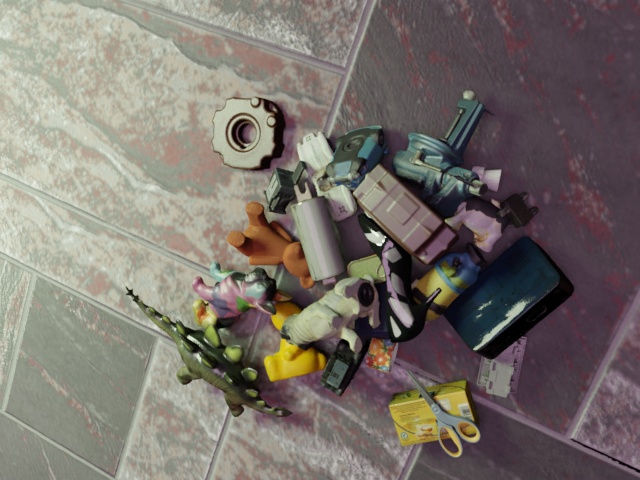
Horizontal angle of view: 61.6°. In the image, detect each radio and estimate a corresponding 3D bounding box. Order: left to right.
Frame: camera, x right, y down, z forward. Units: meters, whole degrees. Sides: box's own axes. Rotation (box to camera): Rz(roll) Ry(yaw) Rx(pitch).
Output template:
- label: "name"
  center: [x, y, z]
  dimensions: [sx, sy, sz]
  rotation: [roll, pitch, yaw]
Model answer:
- label: "radio"
  center: [0.363, 0.116, 1.044]
  dimensions: [0.229, 0.073, 0.131]
  rotation: [-48, 41, 18]

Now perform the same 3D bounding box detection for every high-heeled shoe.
- label: "high-heeled shoe"
  center: [0.124, 0.076, 1.056]
  dimensions: [0.145, 0.086, 0.249]
  rotation: [-46, 74, 14]

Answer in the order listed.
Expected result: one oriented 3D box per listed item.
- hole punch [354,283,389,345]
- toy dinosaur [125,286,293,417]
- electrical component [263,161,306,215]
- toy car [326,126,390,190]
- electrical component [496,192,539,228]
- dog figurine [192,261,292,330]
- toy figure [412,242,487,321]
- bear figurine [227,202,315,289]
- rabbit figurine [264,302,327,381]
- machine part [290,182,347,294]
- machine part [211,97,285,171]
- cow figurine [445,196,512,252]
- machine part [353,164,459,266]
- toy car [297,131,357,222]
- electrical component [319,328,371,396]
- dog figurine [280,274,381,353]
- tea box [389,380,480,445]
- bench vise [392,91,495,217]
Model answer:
- label: "hole punch"
  center: [0.130, 0.148, 1.129]
  dimensions: [0.116, 0.092, 0.142]
  rotation: [2, 72, 16]
- label: "toy dinosaur"
  center: [-0.261, 0.269, 1.239]
  dimensions: [0.472, 0.105, 0.198]
  rotation: [32, 141, 4]
- label: "electrical component"
  center: [-0.077, -0.121, 1.167]
  dimensions: [0.119, 0.048, 0.075]
  rotation: [-57, 34, 37]
- label: "toy car"
  center: [0.086, -0.157, 1.113]
  dimensions: [0.109, 0.162, 0.102]
  rotation: [-7, 135, 35]
- label: "electrical component"
  center: [0.385, -0.055, 1.047]
  dimensions: [0.063, 0.094, 0.021]
  rotation: [56, 150, 5]
- label: "dog figurine"
  center: [-0.176, 0.140, 1.216]
  dimensions: [0.219, 0.108, 0.191]
  rotation: [14, 116, 24]
- label: "toy figure"
  center: [0.250, 0.086, 1.071]
  dimensions: [0.082, 0.089, 0.180]
  rotation: [38, 114, -25]
- label: "bear figurine"
  center: [-0.087, 0.017, 1.185]
  dimensions: [0.196, 0.131, 0.120]
  rotation: [24, 69, 21]
- label: "rabbit figurine"
  center: [-0.057, 0.218, 1.210]
  dimensions: [0.162, 0.121, 0.173]
  rotation: [-20, 74, 17]
- label: "machine part"
  center: [-0.002, -0.003, 1.132]
  dimensions: [0.079, 0.079, 0.243]
  rotation: [-17, 91, 19]
- label: "machine part"
  center: [-0.164, -0.240, 1.216]
  dimensions: [0.180, 0.056, 0.179]
  rotation: [3, 99, 19]
- label: "cow figurine"
  center: [0.297, -0.060, 1.079]
  dimensions: [0.167, 0.068, 0.098]
  rotation: [39, 104, 8]
- label: "machine part"
  center: [0.165, -0.044, 1.025]
  dimensions: [0.201, 0.201, 0.087]
  rotation: [44, 101, 12]
- label: "toy car"
  center: [0.016, -0.138, 1.168]
  dimensions: [0.073, 0.056, 0.201]
  rotation: [-26, 89, 20]
- label: "electrical component"
  center: [0.054, 0.267, 1.166]
  dimensions: [0.058, 0.134, 0.114]
  rotation: [26, 106, 14]
- label: "dog figurine"
  center: [0.016, 0.144, 1.109]
  dimensions: [0.191, 0.172, 0.121]
  rotation: [-6, 121, 49]
- label: "tea box"
  center: [0.244, 0.370, 1.150]
  dimensions: [0.170, 0.068, 0.098]
  rotation: [-16, 92, 20]
- label: "bench vise"
  center: [0.251, -0.174, 1.030]
  dimensions: [0.128, 0.224, 0.240]
  rotation: [29, 90, -32]
